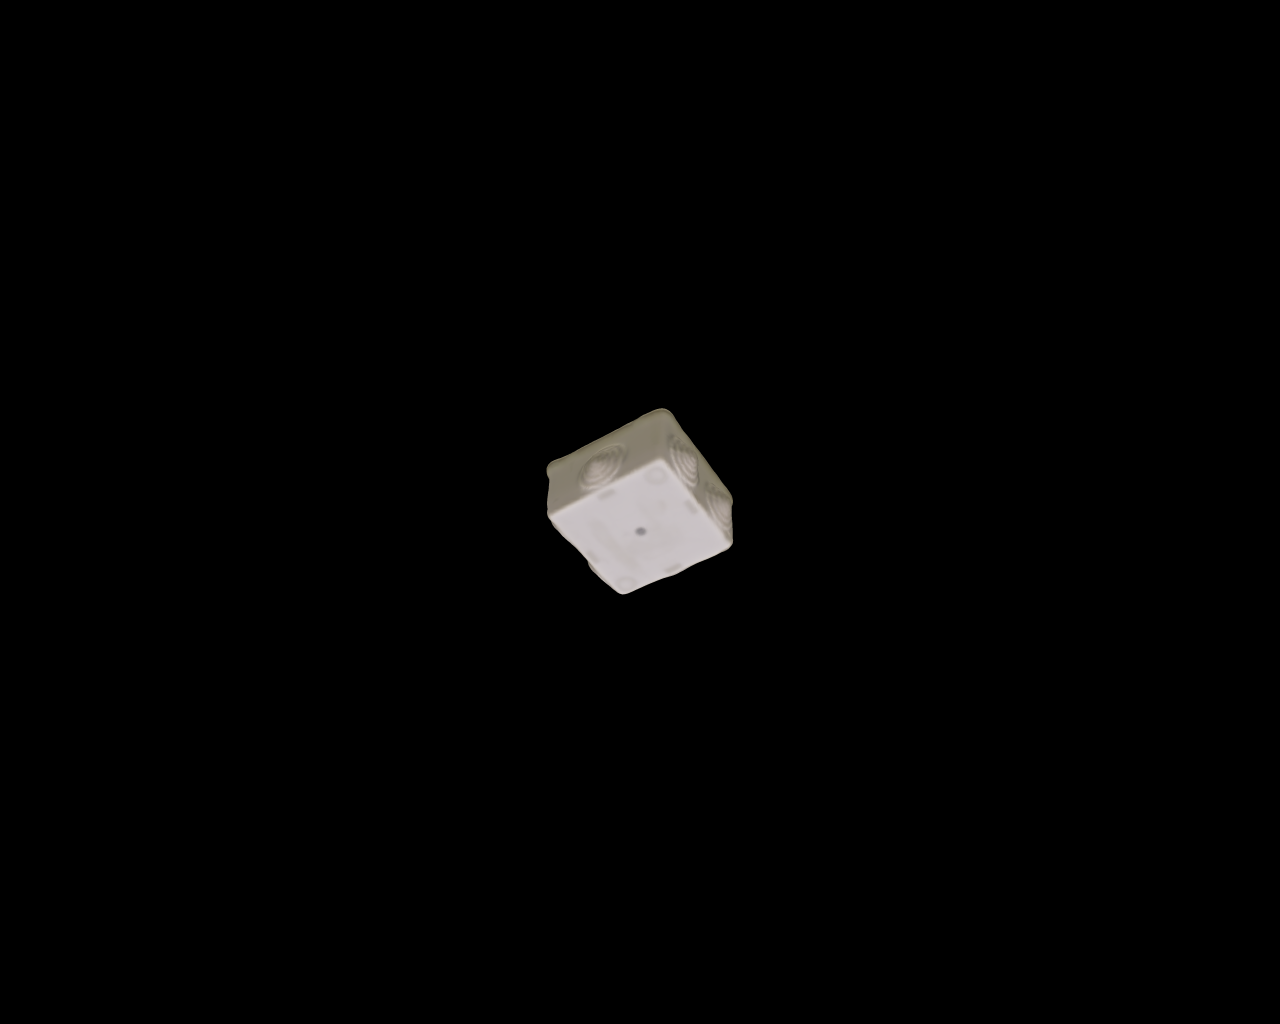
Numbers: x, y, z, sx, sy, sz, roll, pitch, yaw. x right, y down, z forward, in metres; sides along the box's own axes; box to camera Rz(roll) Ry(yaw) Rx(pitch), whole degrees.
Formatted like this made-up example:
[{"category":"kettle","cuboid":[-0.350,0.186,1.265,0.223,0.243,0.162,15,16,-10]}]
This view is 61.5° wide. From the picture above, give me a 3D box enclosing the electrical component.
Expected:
[{"category":"electrical component","cuboid":[0.001,-0.003,0.650,0.099,0.048,0.099,-25,-54,20]}]
